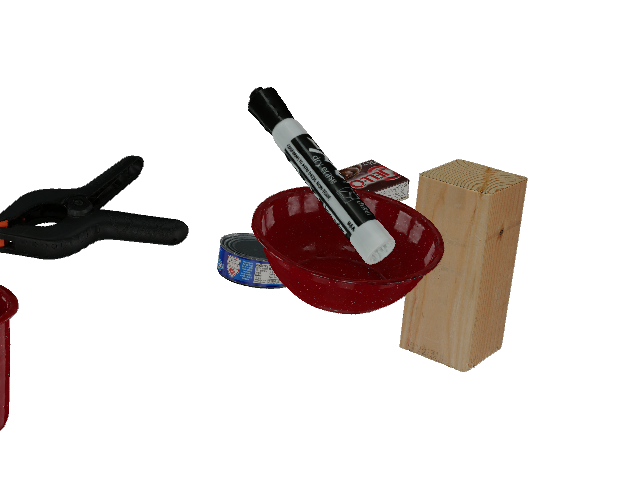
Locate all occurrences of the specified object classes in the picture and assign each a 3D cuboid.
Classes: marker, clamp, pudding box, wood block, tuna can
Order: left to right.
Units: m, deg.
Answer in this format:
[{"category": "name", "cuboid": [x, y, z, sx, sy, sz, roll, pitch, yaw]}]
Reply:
[{"category": "clamp", "cuboid": [-0.216, -0.029, 0.968, 0.171, 0.039, 0.120, -7, 38, -21]}, {"category": "tuna can", "cuboid": [-0.065, 0.021, 1.121, 0.086, 0.034, 0.086, 9, 16, -3]}, {"category": "marker", "cuboid": [-0.002, -0.038, 0.566, 0.020, 0.121, 0.020, -30, -25, -16]}, {"category": "pudding box", "cuboid": [0.064, -0.079, 1.611, 0.113, 0.039, 0.090, -22, 35, -30]}, {"category": "wood block", "cuboid": [0.157, 0.026, 1.180, 0.090, 0.206, 0.090, 19, 25, 32]}]

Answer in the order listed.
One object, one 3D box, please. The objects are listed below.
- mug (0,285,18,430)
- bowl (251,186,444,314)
[{"category": "mug", "cuboid": [-0.238, 0.078, 0.634, 0.093, 0.081, 0.117, 20, 24, 36]}, {"category": "bowl", "cuboid": [0.020, 0.014, 0.894, 0.162, 0.055, 0.162, 7, 29, -4]}]
